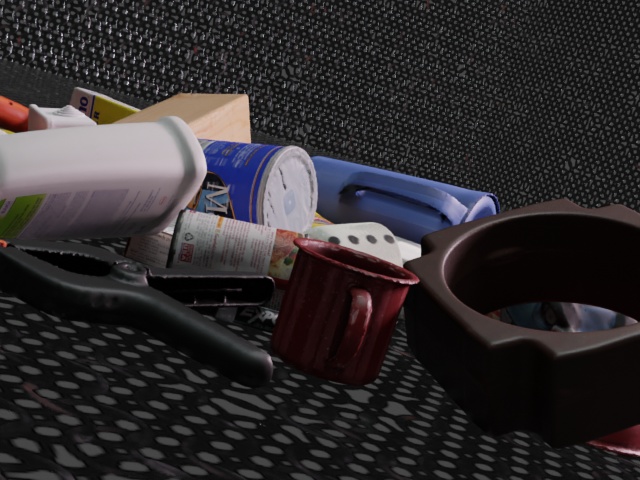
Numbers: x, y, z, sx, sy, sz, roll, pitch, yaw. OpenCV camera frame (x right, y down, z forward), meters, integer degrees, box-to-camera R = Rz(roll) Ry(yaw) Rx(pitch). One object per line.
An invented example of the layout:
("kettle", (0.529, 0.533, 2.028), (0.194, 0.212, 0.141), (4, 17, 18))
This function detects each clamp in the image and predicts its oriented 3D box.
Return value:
("clamp", (-0.122, 0.039, 0.699), (0.209, 0.036, 0.164), (13, 15, -13))

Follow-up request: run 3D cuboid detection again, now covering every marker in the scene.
("marker", (-0.047, 0.058, 0.800), (0.121, 0.020, 0.020), (16, 8, -14))

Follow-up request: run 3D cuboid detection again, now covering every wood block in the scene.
("wood block", (-0.153, -0.101, 1.185), (0.091, 0.090, 0.205), (2, 18, 15))

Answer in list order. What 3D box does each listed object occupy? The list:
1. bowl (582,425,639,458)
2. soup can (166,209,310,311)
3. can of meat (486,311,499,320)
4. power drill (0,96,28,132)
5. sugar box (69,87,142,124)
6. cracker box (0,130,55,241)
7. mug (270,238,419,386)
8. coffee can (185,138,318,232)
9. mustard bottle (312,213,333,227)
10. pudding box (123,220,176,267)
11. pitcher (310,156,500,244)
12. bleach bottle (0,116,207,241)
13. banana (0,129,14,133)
("bowl", (0.206, 0.115, 0.852), (0.162, 0.055, 0.162), (17, 8, -3))
("soup can", (-0.064, 0.018, 0.828), (0.102, 0.068, 0.068), (12, 8, -2))
("can of meat", (0.213, 0.067, 1.088), (0.102, 0.084, 0.057), (18, 8, -1))
("power drill", (-0.339, -0.136, 1.253), (0.185, 0.057, 0.187), (16, -9, 45))
("sugar box", (-0.253, -0.125, 1.339), (0.176, 0.093, 0.048), (22, 8, 32))
("cracker box", (-0.327, -0.069, 0.864), (0.214, 0.072, 0.163), (24, 9, 41))
("mug", (0.015, 0.053, 0.742), (0.093, 0.081, 0.117), (16, 8, -12))
("coffee can", (-0.087, -0.043, 1.004), (0.140, 0.103, 0.102), (8, 2, 27))
("mustard bottle", (-0.007, 0.001, 1.148), (0.096, 0.058, 0.192), (20, 6, -28))
("pudding box", (-0.100, 0.014, 0.917), (0.113, 0.039, 0.090), (17, 8, 9))
("pitcher", (0.078, -0.026, 1.259), (0.243, 0.149, 0.144), (18, 25, 27))
("bleach bottle", (-0.208, -0.041, 0.767), (0.250, 0.103, 0.068), (-5, 56, -46))
("banana", (-0.338, -0.089, 1.128), (0.069, 0.037, 0.198), (-10, 19, -27))
